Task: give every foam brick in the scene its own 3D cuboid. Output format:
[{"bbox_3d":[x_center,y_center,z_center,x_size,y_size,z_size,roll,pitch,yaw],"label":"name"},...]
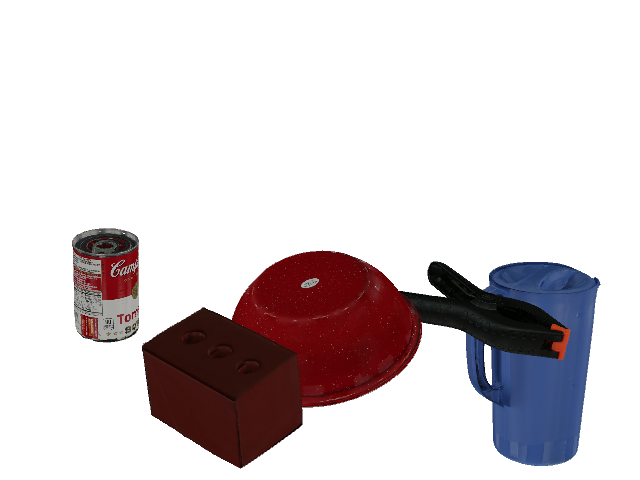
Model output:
[{"bbox_3d":[-0.056,0.083,0.612,0.078,0.051,0.052,22,37,34],"label":"foam brick"}]

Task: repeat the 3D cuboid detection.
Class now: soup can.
[{"bbox_3d":[-0.224,0.047,1.115,0.068,0.102,0.068,3,23,-1],"label":"soup can"}]

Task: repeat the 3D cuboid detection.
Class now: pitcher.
[{"bbox_3d":[0.266,0.156,1.343,0.149,0.243,0.144,5,16,18],"label":"pitcher"}]

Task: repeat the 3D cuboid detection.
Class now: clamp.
[{"bbox_3d":[0.149,0.063,0.989,0.172,0.039,0.120,19,30,17],"label":"clamp"}]

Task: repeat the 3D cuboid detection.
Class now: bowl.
[{"bbox_3d":[-0.004,0.055,0.830,0.162,0.055,0.162,-8,33,5],"label":"bowl"}]
